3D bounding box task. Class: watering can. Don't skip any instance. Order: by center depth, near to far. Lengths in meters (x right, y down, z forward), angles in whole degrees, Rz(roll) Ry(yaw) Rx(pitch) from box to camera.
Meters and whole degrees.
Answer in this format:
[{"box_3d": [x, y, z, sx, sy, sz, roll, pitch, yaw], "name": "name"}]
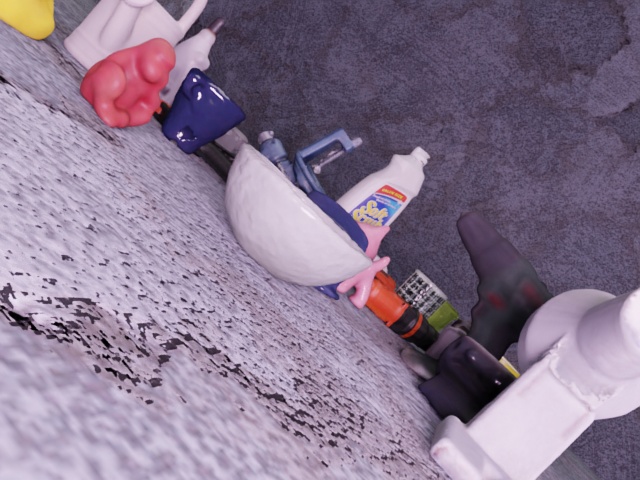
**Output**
[{"box_3d": [-0.219, -0.283, 0.724, 0.101, 0.194, 0.172, 41, 4, -33], "name": "watering can"}]

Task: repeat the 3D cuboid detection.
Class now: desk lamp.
[{"box_3d": [0.205, 0.126, 0.474, 0.117, 0.213, 0.204, 44, 4, 16], "name": "desk lamp"}]

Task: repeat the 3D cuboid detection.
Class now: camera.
[{"box_3d": [0.230, 0.192, 0.852, 0.136, 0.100, 0.143, 44, 4, 18], "name": "camera"}]

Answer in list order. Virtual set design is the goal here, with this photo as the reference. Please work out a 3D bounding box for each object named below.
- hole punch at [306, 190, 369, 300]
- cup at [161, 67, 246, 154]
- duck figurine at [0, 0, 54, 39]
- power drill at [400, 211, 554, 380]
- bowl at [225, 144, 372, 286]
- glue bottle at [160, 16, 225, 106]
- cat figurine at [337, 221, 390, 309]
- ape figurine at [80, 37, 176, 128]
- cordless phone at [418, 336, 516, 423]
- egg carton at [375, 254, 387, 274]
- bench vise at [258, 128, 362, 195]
[{"box_3d": [0.006, 0.002, 0.699, 0.109, 0.091, 0.101, 43, 4, -9], "name": "hole punch"}, {"box_3d": [-0.162, -0.162, 0.735, 0.091, 0.095, 0.118, 44, 4, 12], "name": "cup"}, {"box_3d": [-0.284, -0.255, 0.569, 0.078, 0.086, 0.104, 42, 4, -12], "name": "duck figurine"}, {"box_3d": [0.208, 0.107, 0.748, 0.229, 0.208, 0.076, 44, 4, 6], "name": "power drill"}, {"box_3d": [-0.034, -0.009, 0.543, 0.167, 0.074, 0.167, 43, 4, -3], "name": "bowl"}, {"box_3d": [-0.201, -0.263, 0.850, 0.078, 0.173, 0.037, 44, 4, 18], "name": "glue bottle"}, {"box_3d": [0.060, 0.021, 0.843, 0.067, 0.117, 0.127, 41, 4, -30], "name": "cat figurine"}, {"box_3d": [-0.173, -0.152, 0.538, 0.076, 0.092, 0.078, 46, 5, 34], "name": "ape figurine"}, {"box_3d": [0.210, 0.139, 0.595, 0.094, 0.185, 0.147, 39, 5, -46], "name": "cordless phone"}, {"box_3d": [0.067, 0.033, 1.143, 0.150, 0.069, 0.107, 43, 4, -10], "name": "egg carton"}, {"box_3d": [-0.033, -0.169, 1.186, 0.208, 0.219, 0.121, 43, 4, -7], "name": "bench vise"}]
